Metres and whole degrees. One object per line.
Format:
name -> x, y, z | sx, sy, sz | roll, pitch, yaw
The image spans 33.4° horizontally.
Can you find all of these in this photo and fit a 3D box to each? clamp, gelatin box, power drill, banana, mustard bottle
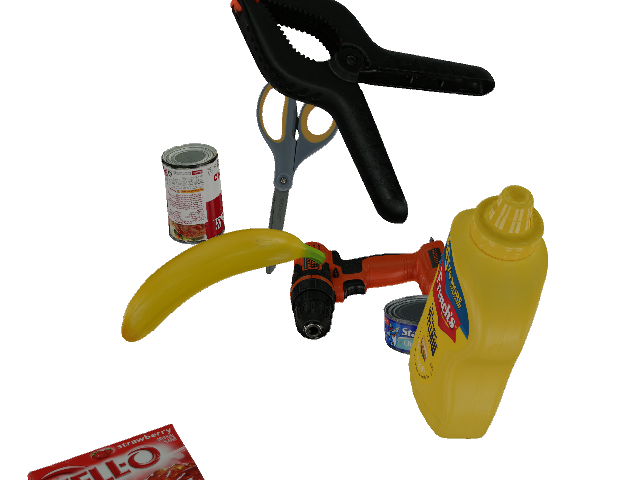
clamp -> 0.018, -0.117, 0.799 | 0.210, 0.164, 0.036 | 31, -32, -5
gelatin box -> -0.111, 0.144, 0.595 | 0.089, 0.030, 0.073 | -16, 28, -20
power drill -> 0.058, 0.053, 1.235 | 0.187, 0.057, 0.184 | -2, 28, 0
banana -> -0.097, 0.033, 0.921 | 0.198, 0.069, 0.037 | -21, 31, 11
mustard bottle -> 0.099, 0.037, 0.663 | 0.058, 0.096, 0.192 | 3, -41, -6

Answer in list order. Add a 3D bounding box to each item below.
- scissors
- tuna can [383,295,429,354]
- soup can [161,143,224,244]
scissors -> -0.020, -0.070, 1.099 | 0.096, 0.202, 0.016 | -6, -9, -6
tuna can -> 0.102, 0.079, 0.997 | 0.086, 0.034, 0.086 | -2, 14, 0
soup can -> -0.151, -0.056, 1.266 | 0.068, 0.102, 0.068 | -2, 28, 1
